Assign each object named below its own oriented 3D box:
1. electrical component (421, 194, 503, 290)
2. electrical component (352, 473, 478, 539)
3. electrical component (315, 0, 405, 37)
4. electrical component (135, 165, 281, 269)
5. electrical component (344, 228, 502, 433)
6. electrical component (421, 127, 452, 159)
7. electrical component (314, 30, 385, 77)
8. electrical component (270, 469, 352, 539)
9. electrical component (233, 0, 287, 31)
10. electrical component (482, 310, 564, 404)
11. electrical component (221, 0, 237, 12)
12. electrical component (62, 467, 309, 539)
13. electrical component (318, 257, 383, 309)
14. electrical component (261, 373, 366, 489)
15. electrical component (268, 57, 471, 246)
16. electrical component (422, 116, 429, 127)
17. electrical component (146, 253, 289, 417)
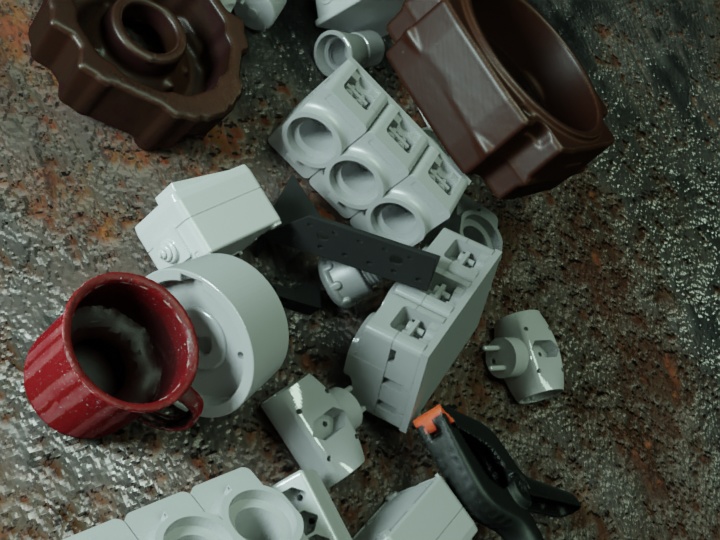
[{"bbox_3d":[0.092,-0.018,0.979,0.050,0.056,0.089,31,49,-24],"label":"electrical component"},{"bbox_3d":[0.041,0.201,0.802,0.061,0.062,0.096,54,44,-2],"label":"electrical component"},{"bbox_3d":[0.014,-0.264,1.025,0.100,0.100,0.048,-2,80,-42],"label":"electrical component"},{"bbox_3d":[-0.119,-0.034,0.799,0.096,0.062,0.061,-30,87,-46],"label":"electrical component"},{"bbox_3d":[0.050,0.044,0.875,0.062,0.089,0.150,25,43,15],"label":"electrical component"},{"bbox_3d":[0.051,-0.100,0.991,0.066,0.055,0.048,3,64,-40],"label":"electrical component"},{"bbox_3d":[-0.007,-0.206,1.014,0.065,0.044,0.044,-24,83,-51],"label":"electrical component"},{"bbox_3d":[-0.032,0.187,0.754,0.083,0.047,0.076,61,7,14],"label":"electrical component"},{"bbox_3d":[-0.085,-0.250,0.971,0.040,0.040,0.078,39,47,-17],"label":"electrical component"},{"bbox_3d":[0.141,0.079,0.974,0.079,0.043,0.077,2,65,-40],"label":"electrical component"},{"bbox_3d":[-0.138,-0.240,0.923,0.061,0.035,0.035,22,53,-28],"label":"electrical component"},{"bbox_3d":[-0.106,0.188,0.657,0.150,0.061,0.089,-15,50,-45],"label":"electrical component"},{"bbox_3d":[0.000,0.000,0.878,0.048,0.062,0.048,61,8,-14],"label":"electrical component"},{"bbox_3d":[-0.025,0.113,0.809,0.079,0.043,0.077,-32,89,-46],"label":"electrical component"},{"bbox_3d":[0.006,-0.091,0.922,0.150,0.089,0.061,44,44,-12],"label":"electrical component"},{"bbox_3d":[0.116,-0.151,1.083,0.100,0.048,0.099,-19,79,-46],"label":"electrical component"},{"bbox_3d":[-0.100,0.040,0.744,0.108,0.108,0.060,57,37,1],"label":"electrical component"}]
